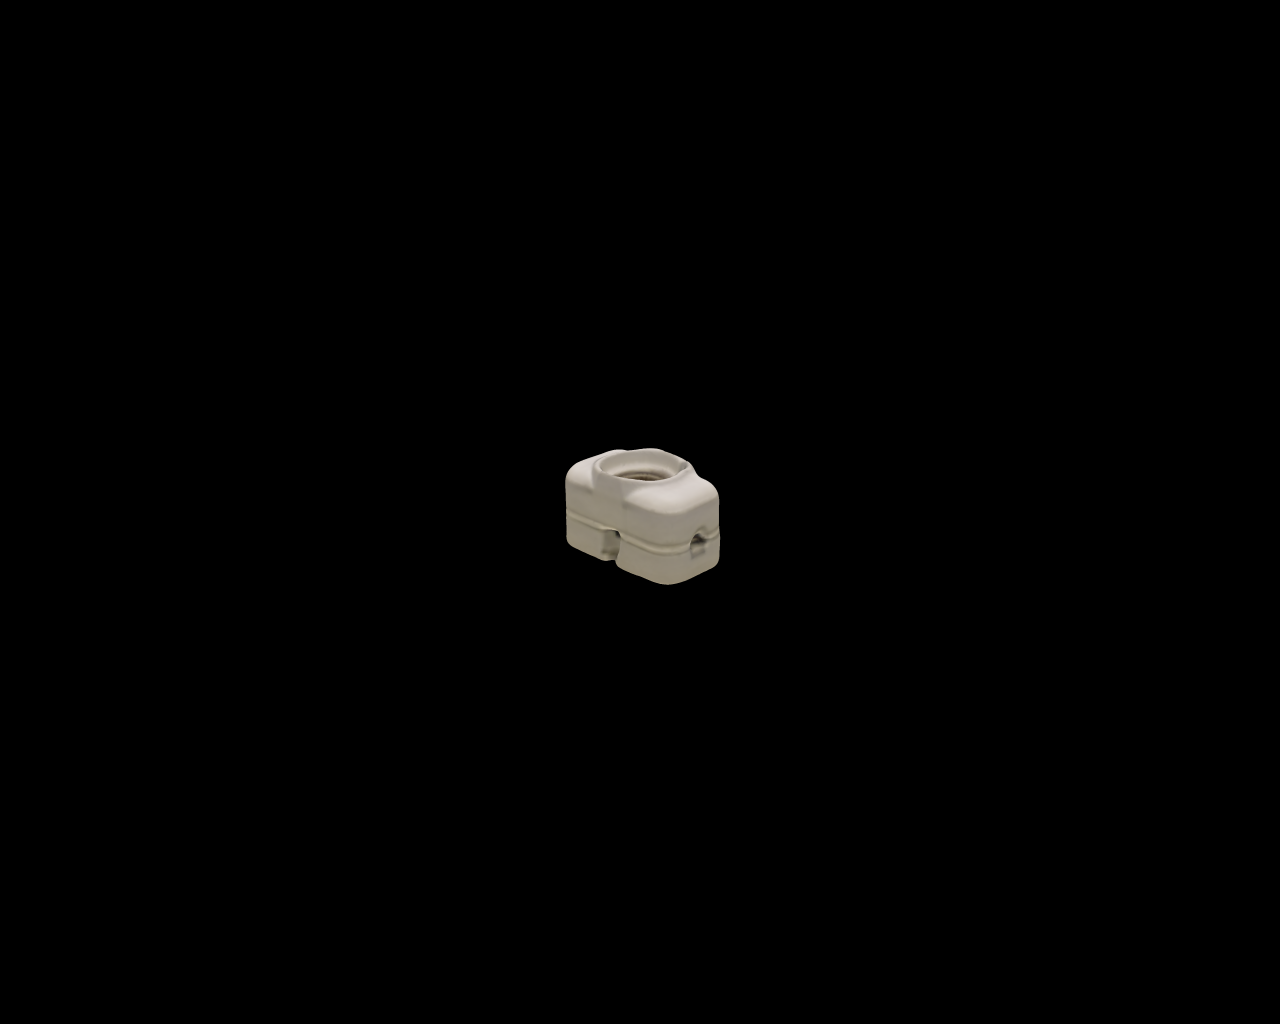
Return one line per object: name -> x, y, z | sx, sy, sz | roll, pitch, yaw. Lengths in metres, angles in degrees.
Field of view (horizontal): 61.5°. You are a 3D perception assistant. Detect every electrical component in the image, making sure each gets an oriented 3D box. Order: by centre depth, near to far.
electrical component -> 0.001, -0.003, 0.650 | 0.054, 0.059, 0.095 | -22, 32, -40
